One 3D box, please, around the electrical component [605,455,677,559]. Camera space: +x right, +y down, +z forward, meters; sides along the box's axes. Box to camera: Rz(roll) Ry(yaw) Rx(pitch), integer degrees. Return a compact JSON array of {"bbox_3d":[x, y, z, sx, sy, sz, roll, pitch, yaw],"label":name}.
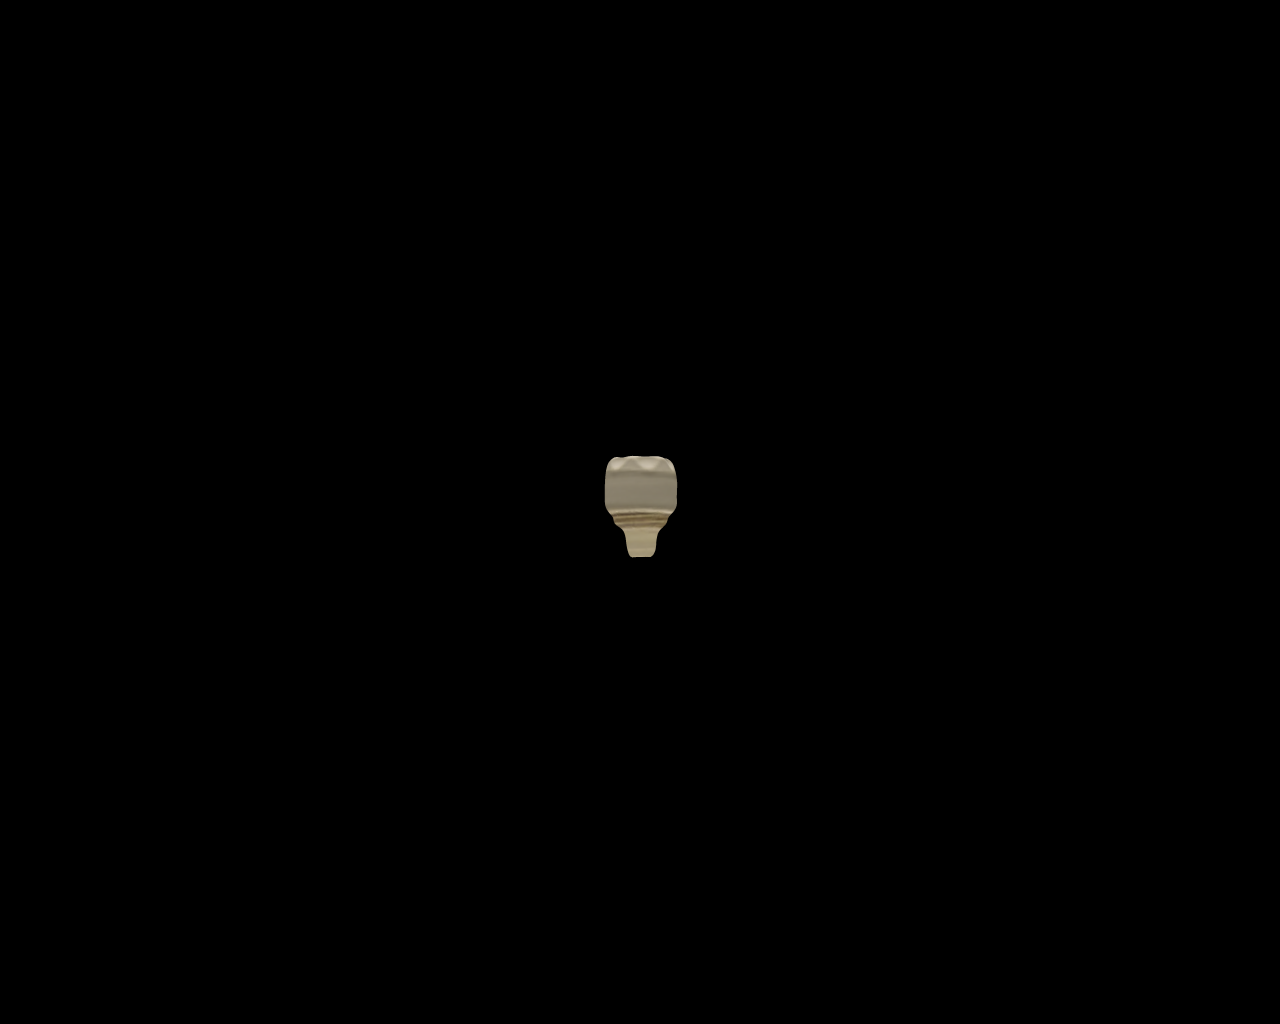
[{"bbox_3d":[0.001,-0.003,0.650,0.043,0.062,0.043,0,-2,0],"label":"electrical component"}]
